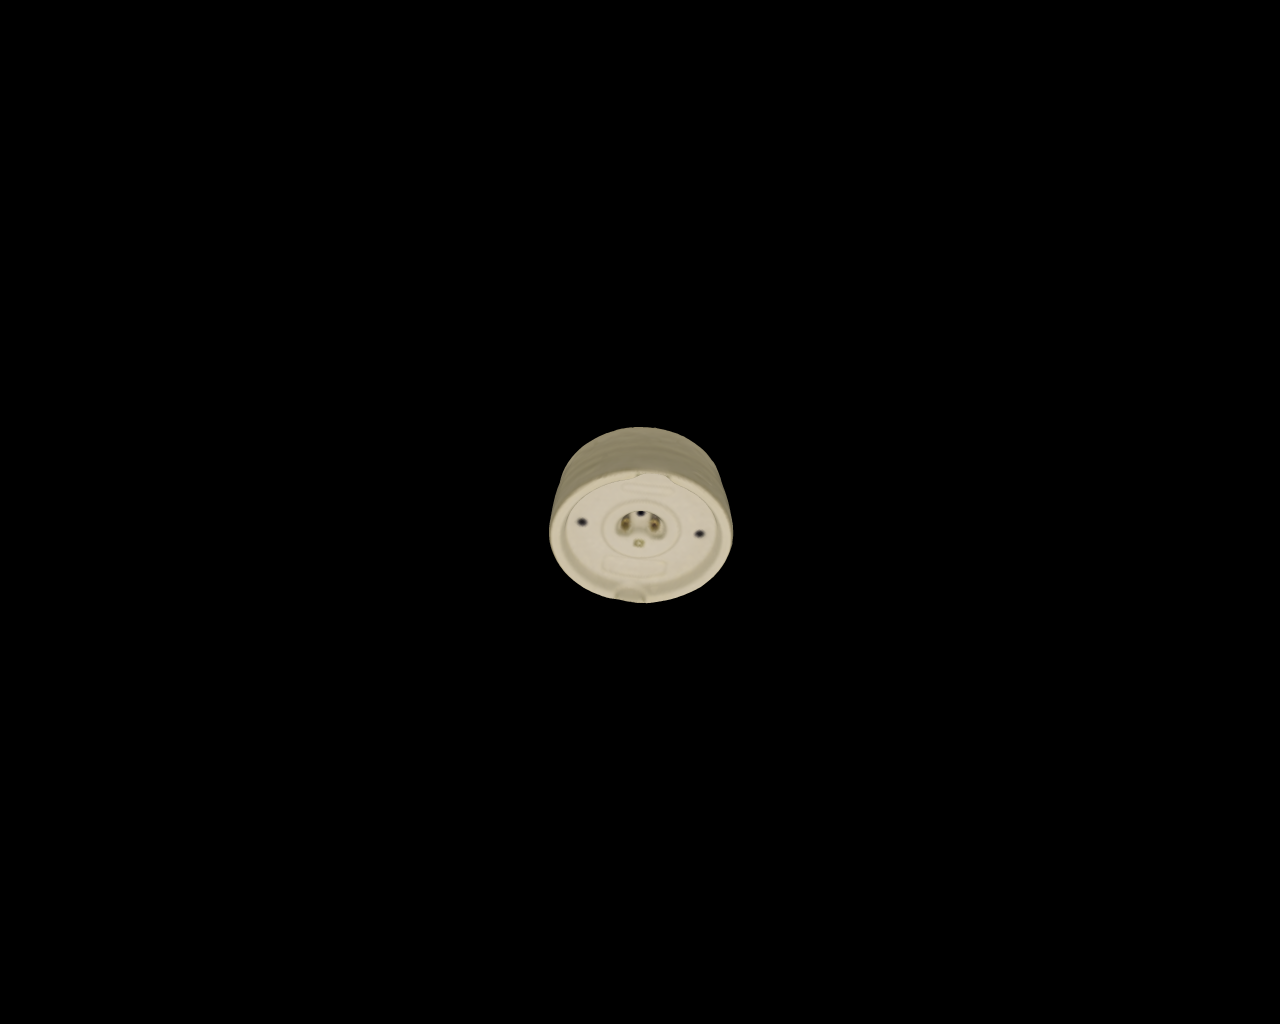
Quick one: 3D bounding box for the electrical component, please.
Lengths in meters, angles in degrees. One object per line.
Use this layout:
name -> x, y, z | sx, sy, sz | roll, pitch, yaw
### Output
electrical component -> 0.001, -0.003, 0.650 | 0.108, 0.108, 0.060 | 0, 41, 0
